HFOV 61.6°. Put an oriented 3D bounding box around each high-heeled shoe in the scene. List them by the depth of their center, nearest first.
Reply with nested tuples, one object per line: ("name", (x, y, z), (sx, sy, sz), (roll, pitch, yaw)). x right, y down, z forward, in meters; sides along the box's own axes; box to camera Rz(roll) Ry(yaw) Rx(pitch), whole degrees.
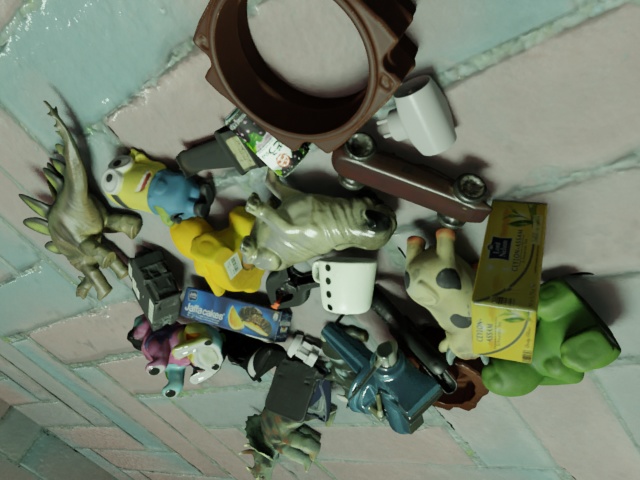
("high-heeled shoe", (-0.146, 0.202, 1.047), (0.145, 0.086, 0.248), (48, 150, 12))

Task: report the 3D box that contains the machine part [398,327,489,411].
("machine part", (0.202, 0.219, 0.914), (0.180, 0.056, 0.179), (16, 139, 15))

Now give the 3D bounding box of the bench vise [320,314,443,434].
("bench vise", (0.075, 0.195, 0.823), (0.241, 0.129, 0.223), (37, 168, 40))

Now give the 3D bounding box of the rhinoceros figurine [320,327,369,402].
("rhinoceros figurine", (0.053, 0.239, 1.001), (0.112, 0.073, 0.190), (1, 133, 26))

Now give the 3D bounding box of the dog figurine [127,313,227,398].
("dog figurine", (-0.296, 0.191, 1.093), (0.191, 0.219, 0.108), (-29, 129, -4))

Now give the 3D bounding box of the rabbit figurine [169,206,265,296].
("rabbit figurine", (-0.167, 0.010, 0.873), (0.173, 0.122, 0.162), (21, 151, 29))

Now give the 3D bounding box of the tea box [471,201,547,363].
("tea box", (0.223, 0.044, 0.630), (0.068, 0.170, 0.098), (5, 134, 22))

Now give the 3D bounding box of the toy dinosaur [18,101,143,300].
("toy dinosaur", (-0.430, -0.033, 0.956), (0.198, 0.105, 0.471), (31, 135, 0))

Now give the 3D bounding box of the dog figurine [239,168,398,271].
("dog figurine", (-0.002, -0.001, 0.745), (0.191, 0.121, 0.172), (19, 143, 4))

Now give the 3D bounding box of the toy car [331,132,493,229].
("toy car", (0.111, -0.073, 0.655), (0.202, 0.053, 0.089), (20, 156, 7))

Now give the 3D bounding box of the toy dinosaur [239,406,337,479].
("toy dinosaur", (-0.081, 0.430, 1.250), (0.192, 0.131, 0.404), (22, 133, 4))

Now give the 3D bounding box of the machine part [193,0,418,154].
("machine part", (-0.017, -0.203, 0.564), (0.201, 0.087, 0.201), (38, 140, -13))

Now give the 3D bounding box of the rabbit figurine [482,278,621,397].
("rabbit figurine", (0.299, 0.148, 0.729), (0.170, 0.121, 0.159), (-39, 147, 21))

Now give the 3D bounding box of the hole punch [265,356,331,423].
("hole punch", (-0.034, 0.305, 1.090), (0.142, 0.115, 0.092), (6, 165, 43))

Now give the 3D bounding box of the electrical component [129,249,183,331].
("electrical component", (-0.313, 0.086, 1.012), (0.134, 0.058, 0.114), (56, 144, 22))

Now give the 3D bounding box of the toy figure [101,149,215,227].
("toy figure", (-0.253, -0.073, 0.834), (0.180, 0.082, 0.089), (15, 137, 10))

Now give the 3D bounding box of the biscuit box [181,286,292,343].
("biscuit box", (-0.158, 0.138, 1.003), (0.203, 0.059, 0.062), (12, 175, 17))

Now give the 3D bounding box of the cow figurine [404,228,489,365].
("cow figurine", (0.183, 0.086, 0.725), (0.086, 0.127, 0.194), (-9, 142, 39))

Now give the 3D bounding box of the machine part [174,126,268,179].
("machine part", (-0.143, -0.119, 0.759), (0.139, 0.039, 0.084), (-10, 136, 33))
